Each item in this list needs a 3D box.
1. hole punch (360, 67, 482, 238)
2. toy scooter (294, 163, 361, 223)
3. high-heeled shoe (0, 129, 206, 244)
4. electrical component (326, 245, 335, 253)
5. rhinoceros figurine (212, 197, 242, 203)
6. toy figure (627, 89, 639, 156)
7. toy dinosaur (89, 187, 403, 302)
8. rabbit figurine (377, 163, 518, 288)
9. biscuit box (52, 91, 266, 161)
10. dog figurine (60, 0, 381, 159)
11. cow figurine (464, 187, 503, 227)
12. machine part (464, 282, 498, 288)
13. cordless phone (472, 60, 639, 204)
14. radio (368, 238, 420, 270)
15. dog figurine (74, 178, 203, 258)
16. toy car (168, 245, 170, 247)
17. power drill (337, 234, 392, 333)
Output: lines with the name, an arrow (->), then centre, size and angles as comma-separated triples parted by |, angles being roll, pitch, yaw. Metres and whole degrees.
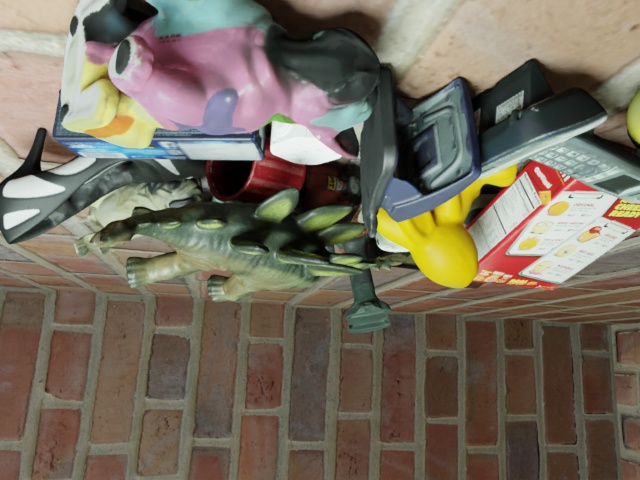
hole punch -> 0.085, -0.084, 0.500 | 0.092, 0.142, 0.115 | 1, 156, -9
toy scooter -> 0.012, -0.058, 0.742 | 0.135, 0.075, 0.184 | 3, 171, -6
high-heeled shoe -> -0.251, -0.055, 0.645 | 0.249, 0.145, 0.086 | 7, 168, -9
electrical component -> -0.002, -0.003, 0.839 | 0.048, 0.074, 0.119 | -8, -149, 3
rhinoceros figurine -> -0.141, -0.023, 0.790 | 0.191, 0.111, 0.073 | 5, -149, 31
toy figure -> 0.338, -0.093, 0.505 | 0.089, 0.082, 0.180 | -6, 167, 26
toy dinosaur -> -0.049, 0.014, 0.622 | 0.199, 0.105, 0.471 | -7, 172, 28
rabbit figurine -> 0.138, -0.033, 0.605 | 0.162, 0.173, 0.122 | 4, 172, -28
biscuit box -> -0.156, -0.117, 0.535 | 0.203, 0.063, 0.059 | 2, 168, 5
dog figurine -> -0.063, -0.119, 0.415 | 0.219, 0.108, 0.192 | 10, 165, -40
cow figurine -> 0.213, -0.038, 0.764 | 0.195, 0.085, 0.127 | -2, 165, 6
machine part -> 0.269, 0.012, 0.901 | 0.179, 0.056, 0.179 | -5, 141, -4
cordless phone -> 0.223, -0.072, 0.507 | 0.184, 0.088, 0.146 | 22, 162, -16
radio -> 0.210, 0.014, 1.025 | 0.229, 0.073, 0.131 | 7, 167, -19
dog figurine -> -0.253, -0.056, 0.790 | 0.191, 0.121, 0.172 | -15, -159, 1
toy car -> -0.260, -0.026, 0.988 | 0.074, 0.056, 0.201 | -4, 169, 1
power drill -> 0.069, 0.048, 0.916 | 0.086, 0.207, 0.231 | -4, 155, 3
